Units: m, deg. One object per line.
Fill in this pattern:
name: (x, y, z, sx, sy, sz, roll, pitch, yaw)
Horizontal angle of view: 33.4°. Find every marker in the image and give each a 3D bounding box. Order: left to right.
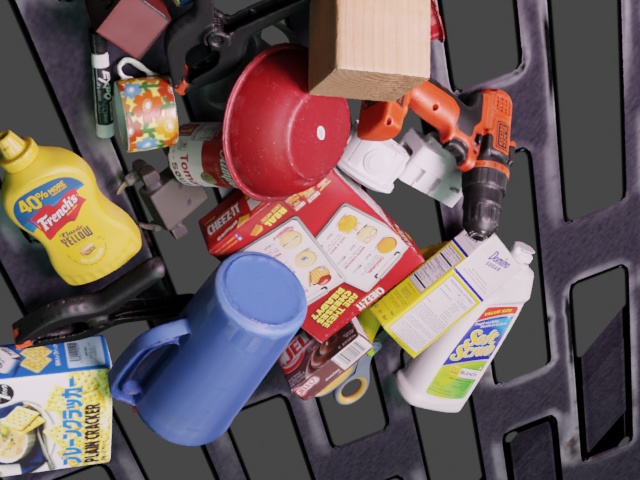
marker: (-0.218, -0.159, 1.065, 0.020, 0.020, 0.121, -8, 127, -16)

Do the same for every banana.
banana: (0.102, 0.061, 1.338, 0.198, 0.037, 0.069, -47, 136, 15)

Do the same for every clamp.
clamp: (-0.241, 0.081, 1.203, 0.210, 0.036, 0.164, -20, 158, 9)
clamp: (-0.102, -0.206, 1.000, 0.120, 0.039, 0.172, 30, 127, -28)

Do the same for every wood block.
wood block: (0.044, -0.241, 0.981, 0.090, 0.091, 0.206, 3, 82, -17)

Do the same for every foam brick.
foam brick: (-0.180, -0.216, 1.000, 0.051, 0.078, 0.053, 32, 107, -34)

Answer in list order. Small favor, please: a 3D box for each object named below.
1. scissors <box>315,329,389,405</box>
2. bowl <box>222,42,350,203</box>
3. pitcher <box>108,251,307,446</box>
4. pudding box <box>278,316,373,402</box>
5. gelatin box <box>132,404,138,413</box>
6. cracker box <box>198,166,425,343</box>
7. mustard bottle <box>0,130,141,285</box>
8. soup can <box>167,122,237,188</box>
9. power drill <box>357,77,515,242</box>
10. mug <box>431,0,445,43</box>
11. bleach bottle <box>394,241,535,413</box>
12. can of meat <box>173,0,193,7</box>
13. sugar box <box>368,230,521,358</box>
scissors: (0.073, 0.153, 1.407, 0.202, 0.016, 0.096, -34, 131, 6)
bowl: (-0.020, -0.109, 1.047, 0.161, 0.055, 0.162, -22, 121, -44)
pitcher: (-0.121, 0.120, 1.185, 0.145, 0.149, 0.243, 39, 134, 2)
pudding box: (0.001, 0.131, 1.316, 0.113, 0.090, 0.039, -39, 130, 8)
gelatin box: (-0.181, 0.183, 1.324, 0.089, 0.030, 0.073, 11, 120, -27)
cracker box: (-0.008, 0.002, 1.229, 0.164, 0.072, 0.213, -39, 130, 11)
mustard bottle: (-0.272, -0.040, 1.107, 0.096, 0.058, 0.191, -27, 129, 6)
soup can: (-0.099, -0.087, 1.098, 0.068, 0.102, 0.068, -9, 101, -52)
power drill: (0.129, -0.108, 1.150, 0.187, 0.184, 0.057, 25, 150, -29)
mug: (0.066, -0.238, 1.077, 0.081, 0.093, 0.117, -23, 102, 2)
bleach bottle: (0.198, 0.109, 1.394, 0.102, 0.068, 0.251, 15, 116, -29)
can of meat: (-0.111, -0.276, 0.995, 0.084, 0.057, 0.102, -20, 129, -4)
sugar box: (0.154, 0.060, 1.305, 0.176, 0.048, 0.093, -41, 138, 3)
